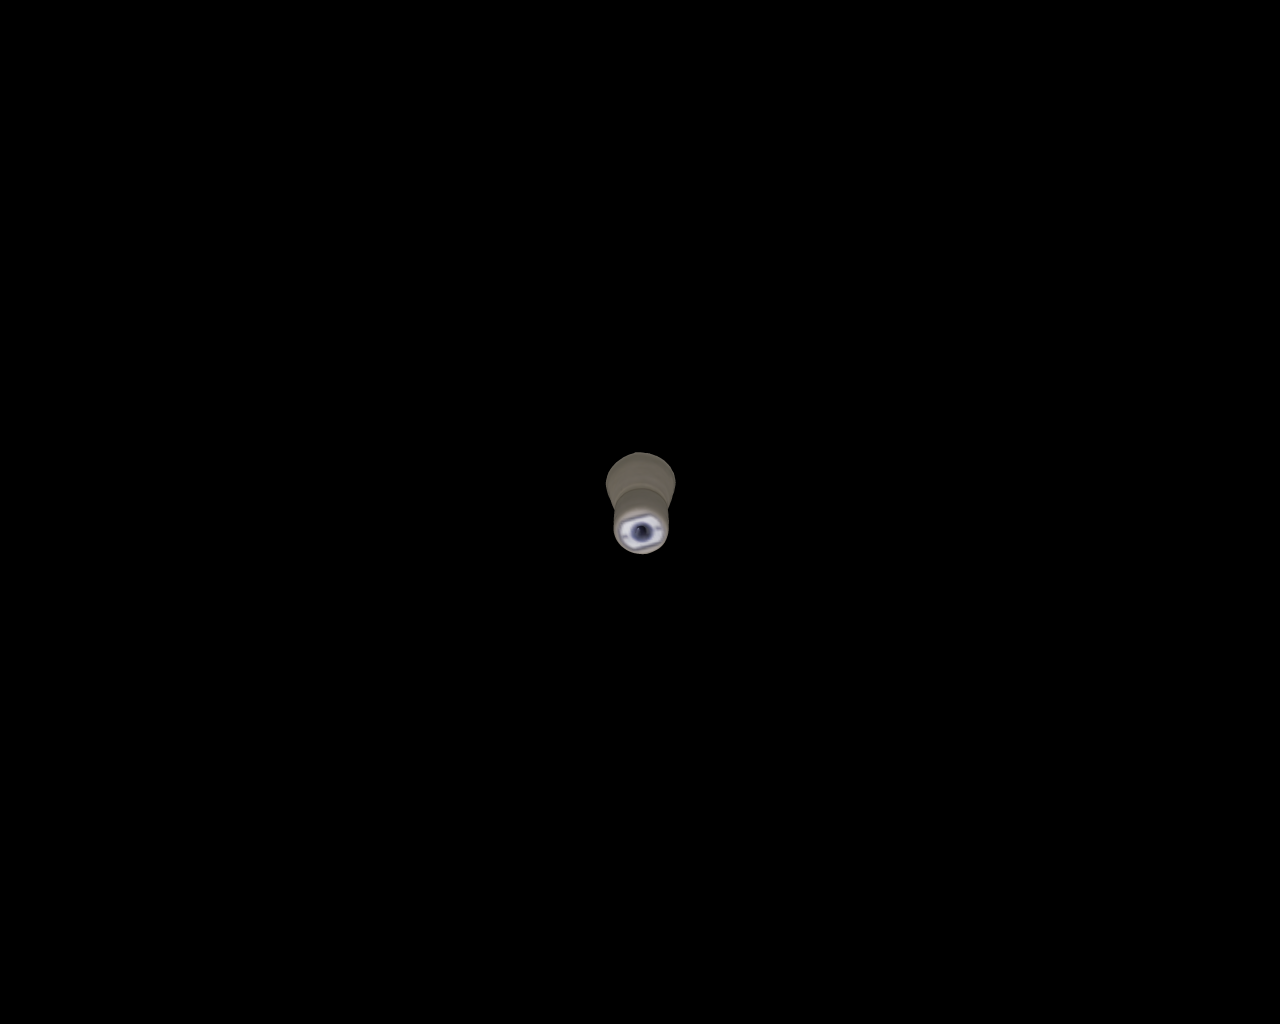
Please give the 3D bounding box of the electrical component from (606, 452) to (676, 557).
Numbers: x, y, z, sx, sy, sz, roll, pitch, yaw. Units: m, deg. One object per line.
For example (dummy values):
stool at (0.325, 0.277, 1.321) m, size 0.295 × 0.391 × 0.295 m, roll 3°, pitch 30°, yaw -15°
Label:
electrical component at (0.001, -0.003, 0.650) m, size 0.044 × 0.044 × 0.065 m, roll 0°, pitch 30°, yaw 0°
